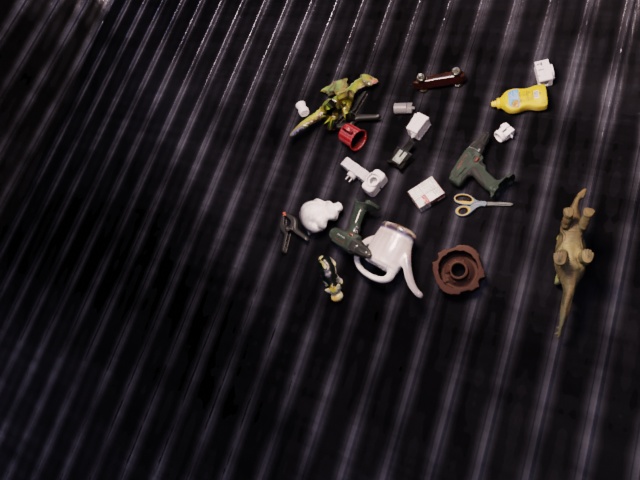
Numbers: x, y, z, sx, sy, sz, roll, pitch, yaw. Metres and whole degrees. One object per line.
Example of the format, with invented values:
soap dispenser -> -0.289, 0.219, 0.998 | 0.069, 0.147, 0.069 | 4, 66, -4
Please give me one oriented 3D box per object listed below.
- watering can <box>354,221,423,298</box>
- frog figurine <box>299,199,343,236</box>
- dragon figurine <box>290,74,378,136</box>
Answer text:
watering can -> 0.267, 0.059, 1.813 | 0.351, 0.102, 0.225 | 25, 82, 44
frog figurine -> 0.006, -0.100, 1.984 | 0.158, 0.120, 0.141 | -21, 45, 25
dragon figurine -> 0.051, -0.584, 2.163 | 0.408, 0.120, 0.249 | -20, 38, 16
